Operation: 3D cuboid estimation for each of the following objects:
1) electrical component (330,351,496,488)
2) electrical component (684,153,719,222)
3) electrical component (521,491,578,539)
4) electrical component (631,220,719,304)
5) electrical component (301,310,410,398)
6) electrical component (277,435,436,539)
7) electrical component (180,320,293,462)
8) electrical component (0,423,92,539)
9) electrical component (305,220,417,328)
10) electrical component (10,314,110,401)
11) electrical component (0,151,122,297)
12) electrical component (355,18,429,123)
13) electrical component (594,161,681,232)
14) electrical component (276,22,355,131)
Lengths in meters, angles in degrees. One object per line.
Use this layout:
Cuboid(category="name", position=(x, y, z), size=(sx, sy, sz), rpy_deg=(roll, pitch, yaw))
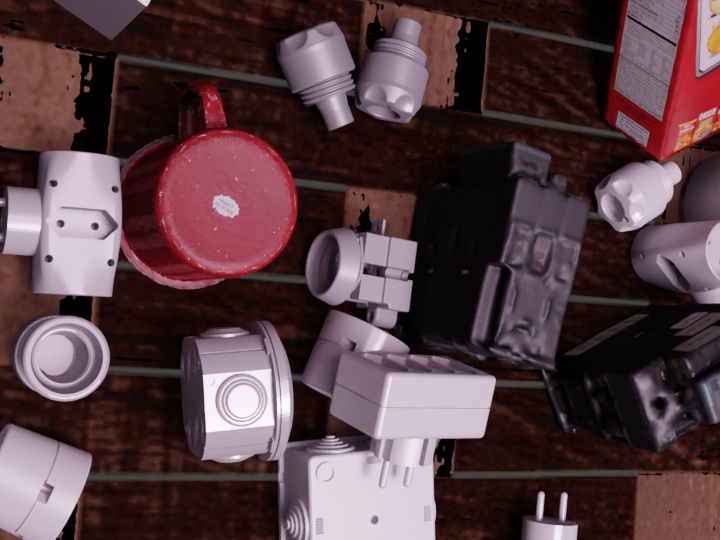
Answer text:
Cuboid(category="electrical component", position=(0.027, 0.091, 0.626), size=(0.083, 0.047, 0.075), rpy_deg=(6, 98, -38))
Cuboid(category="electrical component", position=(0.292, -0.044, 0.796), size=(0.099, 0.064, 0.099), rpy_deg=(1, 89, -25))
Cuboid(category="electrical component", position=(0.127, 0.189, 0.723), size=(0.077, 0.044, 0.079), rpy_deg=(7, 86, -25))
Cuboid(category="electrical component", position=(0.245, 0.001, 0.765), size=(0.043, 0.077, 0.079), rpy_deg=(-47, 108, -19))
Cuboid(category="electrical component", position=(-0.004, 0.058, 0.659), size=(0.055, 0.055, 0.047), rpy_deg=(30, 80, -22))
Cuboid(category="electrical component", position=(-0.001, 0.149, 0.661), size=(0.100, 0.048, 0.099), rpy_deg=(-1, 89, -25))
Cuboid(category="electrical component", position=(-0.071, 0.070, 0.614), size=(0.051, 0.080, 0.080), rpy_deg=(-3, 90, -20))
Cuboid(category="electrical component", position=(-0.178, 0.114, 0.576), size=(0.047, 0.055, 0.055), rpy_deg=(29, 77, -18))
Cuboid(category="electrical component", position=(0.000, 0.000, 0.667), size=(0.055, 0.048, 0.066), rpy_deg=(10, 84, -33))
Cuboid(category="electrical component", position=(-0.164, 0.046, 0.582), size=(0.045, 0.055, 0.045), rpy_deg=(1, 89, -25))
Cuboid(category="electrical component", position=(-0.173, -0.026, 0.586), size=(0.079, 0.043, 0.077), rpy_deg=(4, 87, -25))
Cuboid(category="electrical component", position=(0.023, -0.128, 0.682), size=(0.043, 0.043, 0.062), rpy_deg=(20, 79, -24))
Cuboid(category="electrical component", position=(0.201, -0.057, 0.765), size=(0.062, 0.043, 0.043), rpy_deg=(-30, 101, -24))
Cuboid(category="electrical component", position=(-0.023, -0.117, 0.660), size=(0.043, 0.043, 0.062), rpy_deg=(-26, 101, -24))
